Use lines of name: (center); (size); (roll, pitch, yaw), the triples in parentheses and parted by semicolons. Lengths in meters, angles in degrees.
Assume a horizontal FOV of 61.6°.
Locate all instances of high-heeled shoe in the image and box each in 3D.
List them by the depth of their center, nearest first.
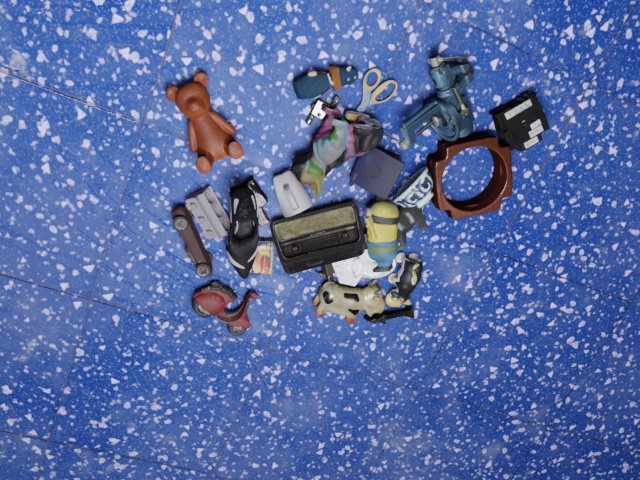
high-heeled shoe: (-0.176, -0.009, 1.284); (0.086, 0.145, 0.248); (-11, 107, -18)

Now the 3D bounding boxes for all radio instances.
radio: (-0.003, -0.004, 1.370); (0.230, 0.131, 0.073); (-15, 155, 0)

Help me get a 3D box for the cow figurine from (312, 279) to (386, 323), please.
cow figurine: (0.090, 0.161, 1.482); (0.195, 0.086, 0.127); (15, 117, -16)

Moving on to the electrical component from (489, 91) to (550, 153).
electrical component: (0.508, -0.292, 1.361); (0.115, 0.058, 0.134); (-28, 114, 6)

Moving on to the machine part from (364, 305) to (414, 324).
machine part: (0.199, 0.213, 1.527); (0.139, 0.084, 0.039); (-8, 88, -13)

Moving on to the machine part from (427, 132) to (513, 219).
machine part: (0.383, -0.166, 1.382); (0.201, 0.087, 0.201); (-12, 115, -2)

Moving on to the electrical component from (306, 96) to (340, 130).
electrical component: (0.008, -0.313, 1.306); (0.063, 0.021, 0.094); (25, 108, -16)

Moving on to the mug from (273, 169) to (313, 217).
mug: (-0.077, -0.117, 1.337); (0.081, 0.109, 0.107); (-24, 101, 10)

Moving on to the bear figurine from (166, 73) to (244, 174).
bear figurine: (-0.266, -0.271, 1.234); (0.120, 0.132, 0.195); (-23, 119, -4)

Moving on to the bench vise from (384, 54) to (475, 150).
bench vise: (0.273, -0.310, 1.279); (0.240, 0.129, 0.223); (-39, 132, -10)

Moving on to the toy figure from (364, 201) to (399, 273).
toy figure: (0.159, -0.010, 1.349); (0.089, 0.082, 0.180); (-9, 101, -4)

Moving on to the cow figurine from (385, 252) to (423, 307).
cow figurine: (0.234, 0.123, 1.476); (0.068, 0.098, 0.167); (8, 111, -18)

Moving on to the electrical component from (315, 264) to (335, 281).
electrical component: (0.023, 0.058, 1.453); (0.078, 0.045, 0.102); (-30, 119, -25)

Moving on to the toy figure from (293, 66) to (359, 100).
toy figure: (0.015, -0.375, 1.263); (0.154, 0.064, 0.058); (-18, 76, -5)

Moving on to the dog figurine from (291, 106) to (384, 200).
dog figurine: (0.037, -0.204, 1.305); (0.191, 0.109, 0.219); (7, 125, -25)

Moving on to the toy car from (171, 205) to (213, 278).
toy car: (-0.323, 0.007, 1.361); (0.053, 0.089, 0.201); (-19, 115, -1)

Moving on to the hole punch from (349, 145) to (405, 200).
hole punch: (0.144, -0.173, 1.349); (0.116, 0.092, 0.142); (22, 112, -11)

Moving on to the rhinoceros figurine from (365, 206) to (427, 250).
rhinoceros figurine: (0.189, -0.032, 1.419); (0.190, 0.073, 0.112); (-33, 114, 7)

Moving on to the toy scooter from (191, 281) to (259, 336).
toy scooter: (-0.244, 0.169, 1.446); (0.183, 0.075, 0.135); (37, 104, -23)

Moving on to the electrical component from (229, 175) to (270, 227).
electrical component: (-0.168, -0.094, 1.360); (0.075, 0.048, 0.119); (-33, 113, 7)
